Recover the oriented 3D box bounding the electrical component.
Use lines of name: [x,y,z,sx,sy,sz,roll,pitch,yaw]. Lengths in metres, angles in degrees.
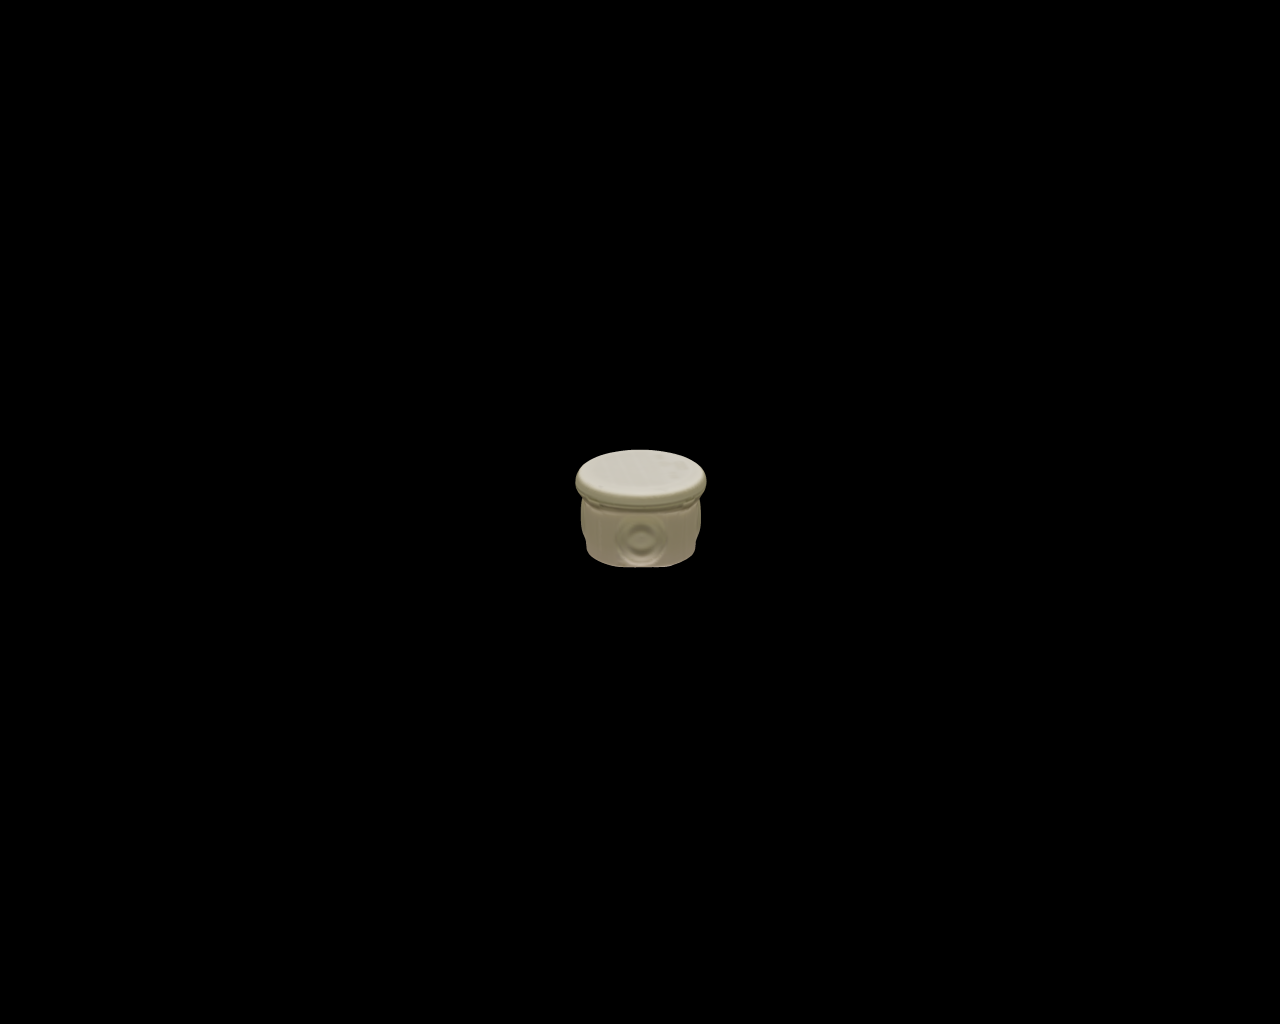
electrical component: [0.001,-0.003,0.650,0.080,0.050,0.080,0,24,0]
